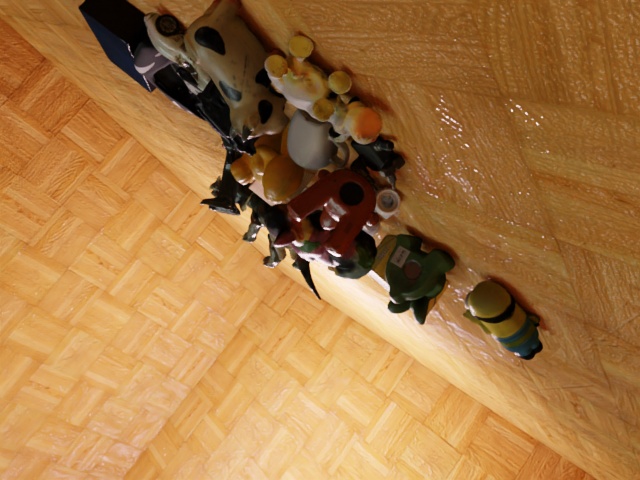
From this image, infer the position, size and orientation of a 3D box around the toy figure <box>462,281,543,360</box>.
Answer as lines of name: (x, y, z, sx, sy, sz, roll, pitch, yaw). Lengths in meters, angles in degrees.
toy figure: (0.343, 0.145, 0.981, 0.180, 0.082, 0.089, 46, 155, -14)

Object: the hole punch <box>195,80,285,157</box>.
hole punch: (-0.142, -0.229, 0.912, 0.142, 0.116, 0.092, 46, 176, -39)

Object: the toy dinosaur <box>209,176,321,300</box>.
toy dinosaur: (-0.105, -0.040, 1.384, 0.405, 0.131, 0.192, 39, 137, 20)

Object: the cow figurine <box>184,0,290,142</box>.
cow figurine: (-0.112, -0.226, 0.759, 0.194, 0.127, 0.086, 47, 170, -33)

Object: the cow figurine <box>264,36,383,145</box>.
cow figurine: (0.006, -0.182, 0.707, 0.167, 0.068, 0.098, 42, 176, -3)

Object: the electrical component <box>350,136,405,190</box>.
electrical component: (0.083, -0.118, 0.797, 0.078, 0.045, 0.102, 43, 169, -37)

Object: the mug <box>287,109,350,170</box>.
mug: (-0.001, -0.158, 0.811, 0.110, 0.081, 0.107, 45, 164, 15)

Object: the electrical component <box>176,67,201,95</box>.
electrical component: (-0.215, -0.295, 1.038, 0.119, 0.048, 0.074, 33, 169, 23)

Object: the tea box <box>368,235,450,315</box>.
tea box: (0.188, 0.078, 1.173, 0.169, 0.098, 0.068, 39, 171, -19)

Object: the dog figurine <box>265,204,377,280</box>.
dog figurine: (-0.002, -0.003, 1.004, 0.192, 0.108, 0.219, 31, -175, 23)

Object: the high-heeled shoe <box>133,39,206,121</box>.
high-heeled shoe: (-0.287, -0.312, 1.080, 0.145, 0.086, 0.249, 52, -177, -4)

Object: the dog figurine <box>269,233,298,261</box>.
dog figurine: (0.000, -0.029, 1.158, 0.191, 0.121, 0.172, -10, 174, 20)

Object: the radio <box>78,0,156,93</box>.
radio: (-0.397, -0.409, 1.110, 0.131, 0.073, 0.229, 39, 169, 2)

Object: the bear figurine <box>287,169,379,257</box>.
bear figurine: (0.025, -0.048, 0.878, 0.120, 0.132, 0.196, 45, 172, -1)

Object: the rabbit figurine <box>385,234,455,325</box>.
rabbit figurine: (0.206, 0.086, 1.064, 0.121, 0.159, 0.170, 20, 177, 32)

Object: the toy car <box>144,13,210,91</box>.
toy car: (-0.229, -0.320, 0.952, 0.201, 0.056, 0.073, 40, 170, -14)

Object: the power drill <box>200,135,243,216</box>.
power drill: (-0.199, -0.163, 1.162, 0.086, 0.207, 0.232, 6, 172, 6)

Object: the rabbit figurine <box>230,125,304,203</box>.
rabbit figurine: (-0.065, -0.127, 0.962, 0.121, 0.162, 0.173, 44, -169, -24)
